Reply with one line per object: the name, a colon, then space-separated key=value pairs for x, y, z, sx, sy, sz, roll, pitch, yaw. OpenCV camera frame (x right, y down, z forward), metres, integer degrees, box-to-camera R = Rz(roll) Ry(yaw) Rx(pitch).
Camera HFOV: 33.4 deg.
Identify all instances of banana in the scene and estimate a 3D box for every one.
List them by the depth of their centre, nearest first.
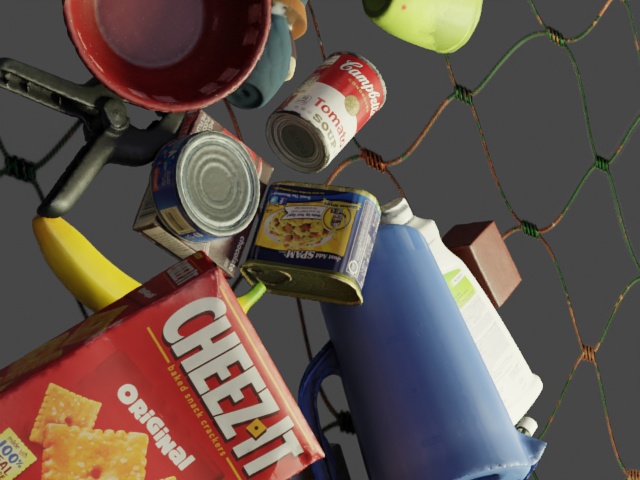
banana: x=-0.135 y=0.040 z=0.819 sx=0.197 sy=0.037 sz=0.069 roll=21 pitch=68 yaw=-31

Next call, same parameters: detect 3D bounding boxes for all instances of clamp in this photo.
clamp: x=-0.172 y=-0.098 z=0.811 sx=0.171 sy=0.039 sz=0.120 roll=-35 pitch=106 yaw=-49

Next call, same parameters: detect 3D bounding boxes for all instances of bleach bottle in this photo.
bleach bottle: x=0.129 y=0.069 z=1.055 sx=0.102 sy=0.068 sz=0.251 roll=-40 pitch=109 yaw=-40

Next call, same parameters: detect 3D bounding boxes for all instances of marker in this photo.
marker: x=0.194 y=0.234 z=1.121 sx=0.121 sy=0.020 sz=0.020 roll=-48 pitch=115 yaw=-37

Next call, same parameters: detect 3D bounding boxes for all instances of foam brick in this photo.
foam brick: x=0.161 y=0.026 z=1.098 sx=0.051 sy=0.053 sz=0.078 roll=-44 pitch=115 yaw=-38

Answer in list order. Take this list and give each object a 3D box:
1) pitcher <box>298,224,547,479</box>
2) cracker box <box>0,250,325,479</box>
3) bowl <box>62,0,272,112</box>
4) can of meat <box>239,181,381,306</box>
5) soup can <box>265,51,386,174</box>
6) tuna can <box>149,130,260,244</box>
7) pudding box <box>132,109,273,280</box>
pitcher: x=0.067 y=0.115 z=0.904 sx=0.149 sy=0.145 sz=0.243 roll=9 pitch=51 yaw=-43
cracker box: x=-0.128 y=0.133 z=0.732 sx=0.213 sy=0.072 sz=0.164 roll=-31 pitch=107 yaw=-9
bowl: x=-0.121 y=-0.178 z=0.813 sx=0.161 sy=0.055 sz=0.162 roll=-2 pitch=95 yaw=-25
can of meat: x=-0.006 y=0.001 z=0.885 sx=0.057 sy=0.102 sz=0.084 roll=60 pitch=42 yaw=-60
soup can: x=0.005 y=-0.115 z=0.961 sx=0.102 sy=0.069 sz=0.068 roll=-49 pitch=116 yaw=-35
tuna can: x=-0.088 y=-0.041 z=0.829 sx=0.085 sy=0.034 sz=0.086 roll=10 pitch=76 yaw=-43
pudding box: x=-0.094 y=-0.036 z=0.874 sx=0.090 sy=0.039 sz=0.113 roll=37 pitch=60 yaw=-34
